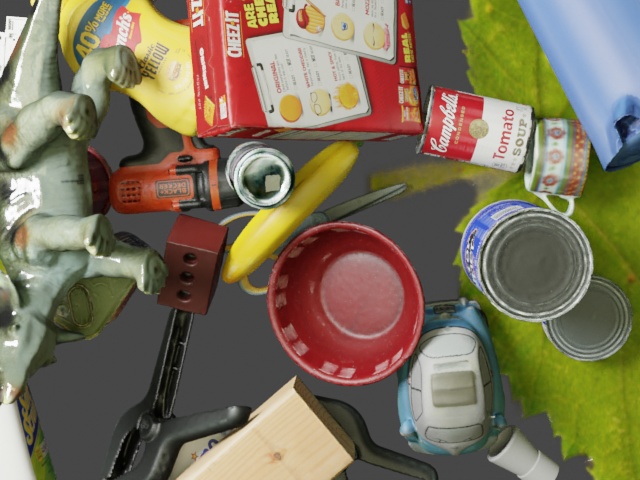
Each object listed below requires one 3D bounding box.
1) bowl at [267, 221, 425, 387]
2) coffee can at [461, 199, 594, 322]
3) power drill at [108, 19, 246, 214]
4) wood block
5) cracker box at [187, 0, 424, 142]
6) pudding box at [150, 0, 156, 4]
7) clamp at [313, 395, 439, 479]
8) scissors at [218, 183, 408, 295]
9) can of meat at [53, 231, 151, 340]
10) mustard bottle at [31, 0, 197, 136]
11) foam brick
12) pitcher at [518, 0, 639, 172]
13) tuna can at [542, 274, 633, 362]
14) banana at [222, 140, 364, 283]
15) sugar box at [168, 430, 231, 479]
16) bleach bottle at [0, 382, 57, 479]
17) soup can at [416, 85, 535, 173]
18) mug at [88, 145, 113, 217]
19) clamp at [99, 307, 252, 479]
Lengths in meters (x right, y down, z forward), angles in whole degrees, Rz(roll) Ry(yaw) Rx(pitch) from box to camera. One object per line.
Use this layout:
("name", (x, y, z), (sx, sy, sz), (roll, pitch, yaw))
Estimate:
("bowl", (0.032, 0.058, 1.044), (0.162, 0.055, 0.162), (4, 100, 22))
("coffee can", (0.191, 0.016, 1.005), (0.103, 0.140, 0.103), (0, 95, 2))
("power drill", (-0.122, -0.121, 1.047), (0.184, 0.057, 0.188), (-5, 94, -1))
("wood block", (-0.073, 0.235, 1.016), (0.206, 0.090, 0.091), (-40, 90, 2))
("cracker box", (-0.012, -0.174, 0.969), (0.213, 0.072, 0.164), (-3, 86, -35))
("pudding box", (-0.202, -0.261, 1.047), (0.113, 0.039, 0.090), (-45, 92, 5))
("clamp", (0.021, 0.229, 1.076), (0.171, 0.039, 0.120), (40, 77, 4))
("scissors", (-0.007, 0.001, 1.074), (0.202, 0.016, 0.096), (-6, 96, 3))
("can of meat", (-0.211, 0.041, 1.050), (0.057, 0.084, 0.102), (35, 95, -1))
("mustard bottle", (-0.178, -0.180, 0.985), (0.191, 0.058, 0.096), (28, 96, -1))
("foam brick", (-0.125, 0.024, 1.048), (0.053, 0.051, 0.078), (14, 122, 1))
("pitcher", (0.268, -0.195, 0.980), (0.145, 0.149, 0.243), (-26, 77, -4))
("tuna can", (0.264, 0.076, 1.061), (0.086, 0.033, 0.086), (0, 95, 2))
("banana", (-0.025, -0.030, 1.029), (0.198, 0.069, 0.037), (-45, 76, -1))
("sugar box", (-0.080, 0.269, 1.085), (0.176, 0.048, 0.093), (42, 95, -3))
("bleach bottle", (-0.319, 0.161, 1.055), (0.068, 0.102, 0.251), (-13, 95, 0))
("soup can", (0.150, -0.107, 1.033), (0.102, 0.068, 0.068), (12, 95, 0))
("mug", (-0.260, -0.040, 1.046), (0.093, 0.081, 0.117), (25, 95, -1))
("clamp", (-0.152, 0.186, 1.048), (0.036, 0.165, 0.210), (22, 105, -42))
